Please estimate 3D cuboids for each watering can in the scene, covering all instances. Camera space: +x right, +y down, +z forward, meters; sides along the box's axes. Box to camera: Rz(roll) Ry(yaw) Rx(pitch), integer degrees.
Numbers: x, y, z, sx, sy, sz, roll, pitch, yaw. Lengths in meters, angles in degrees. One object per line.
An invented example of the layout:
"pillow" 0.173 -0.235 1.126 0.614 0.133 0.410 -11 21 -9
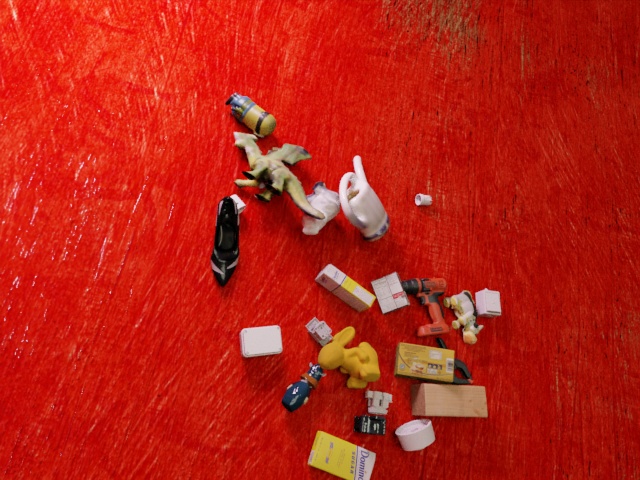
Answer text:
"watering can" 0.145 -0.134 1.682 0.103 0.221 0.355 -25 23 27

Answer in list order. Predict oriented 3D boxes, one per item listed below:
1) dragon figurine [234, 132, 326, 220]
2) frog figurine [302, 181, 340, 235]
"dragon figurine" -0.114 -0.224 1.619 0.412 0.247 0.119 28 -33 11
"frog figurine" 0.005 -0.081 1.614 0.135 0.163 0.121 -31 -46 32
